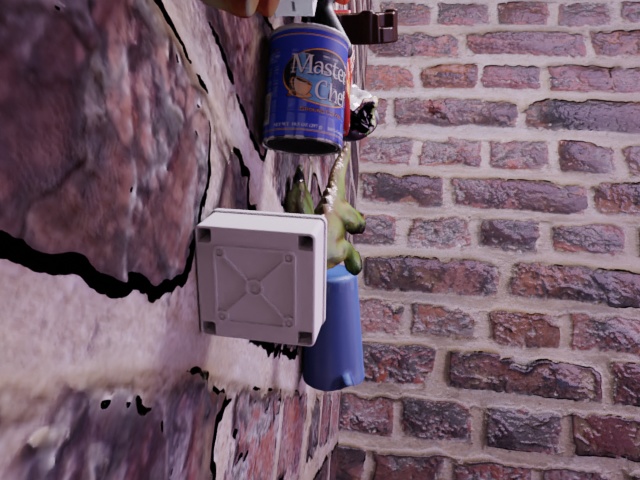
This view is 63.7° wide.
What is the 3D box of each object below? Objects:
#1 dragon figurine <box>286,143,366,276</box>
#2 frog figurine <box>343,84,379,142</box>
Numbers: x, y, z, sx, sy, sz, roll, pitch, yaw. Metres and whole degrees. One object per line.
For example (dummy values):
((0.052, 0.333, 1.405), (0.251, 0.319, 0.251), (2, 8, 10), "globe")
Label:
((0.003, -0.046, 0.922), (0.239, 0.122, 0.417), (58, 34, -64), "dragon figurine")
((0.067, -0.313, 1.256), (0.121, 0.137, 0.162), (43, 4, -35), "frog figurine")
